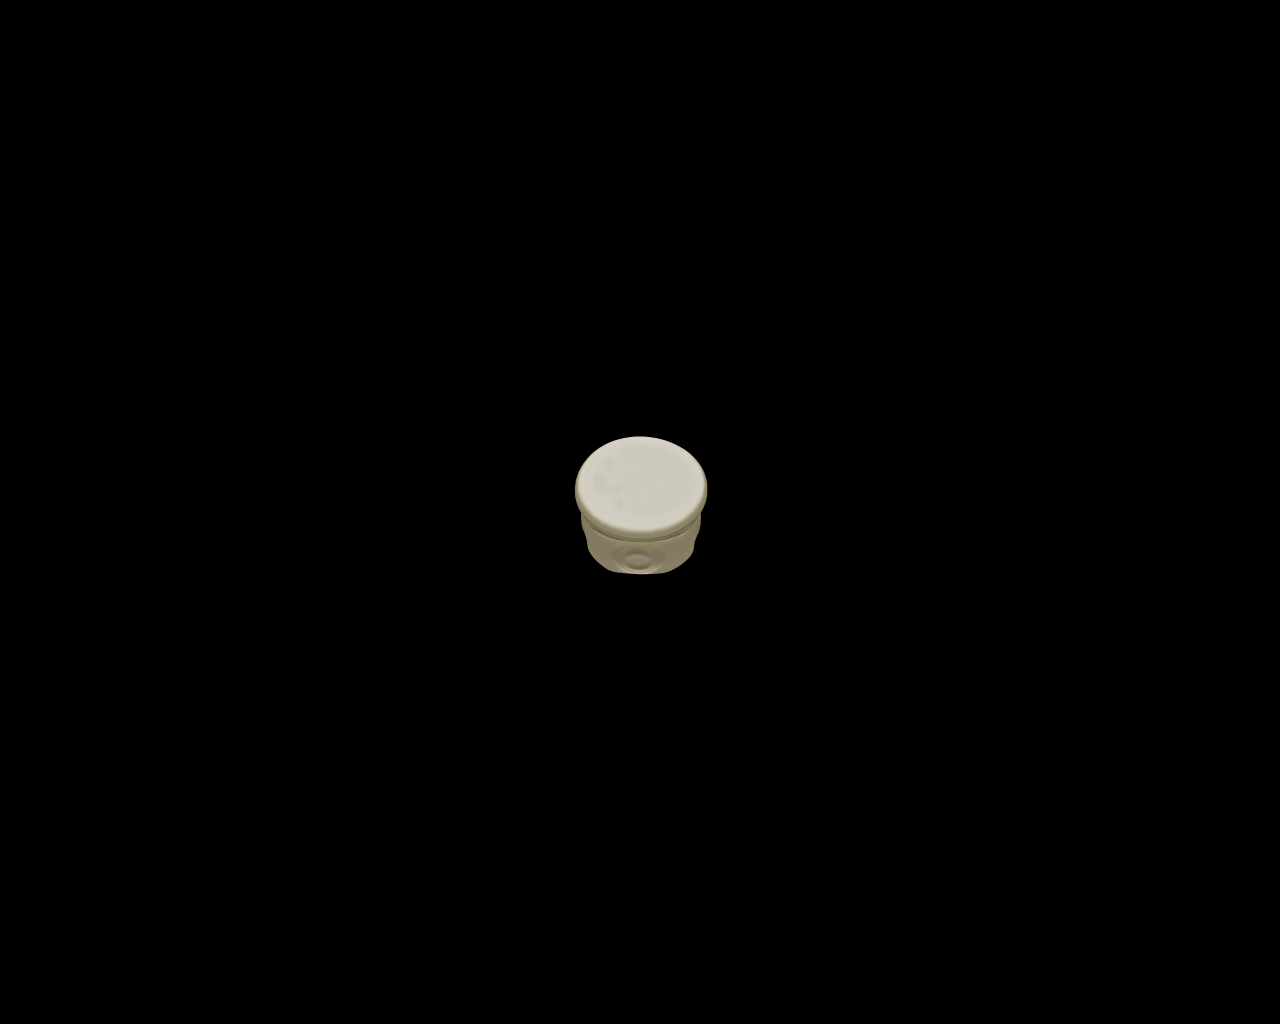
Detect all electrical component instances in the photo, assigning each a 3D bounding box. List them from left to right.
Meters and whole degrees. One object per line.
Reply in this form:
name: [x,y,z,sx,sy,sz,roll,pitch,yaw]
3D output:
electrical component: [0.001,-0.003,0.650,0.080,0.080,0.050,0,-40,0]
